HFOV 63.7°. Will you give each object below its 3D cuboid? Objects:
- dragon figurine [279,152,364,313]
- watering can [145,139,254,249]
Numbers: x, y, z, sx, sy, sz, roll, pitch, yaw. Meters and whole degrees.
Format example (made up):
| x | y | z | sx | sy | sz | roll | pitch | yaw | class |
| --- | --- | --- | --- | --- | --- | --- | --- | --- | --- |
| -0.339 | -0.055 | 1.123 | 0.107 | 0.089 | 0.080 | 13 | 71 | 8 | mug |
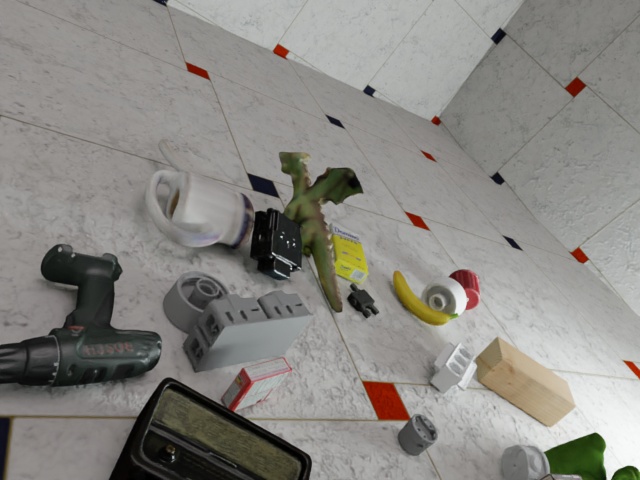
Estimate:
| x | y | z | sx | sy | sz | roll | pitch | yaw | class |
| --- | --- | --- | --- | --- | --- | --- | --- | --- | --- |
| 0.004 | -0.059 | 1.176 | 0.122 | 0.239 | 0.417 | 11 | 32 | -49 | dragon figurine |
| -0.253 | -0.096 | 1.084 | 0.223 | 0.102 | 0.356 | 21 | 31 | -28 | watering can |
